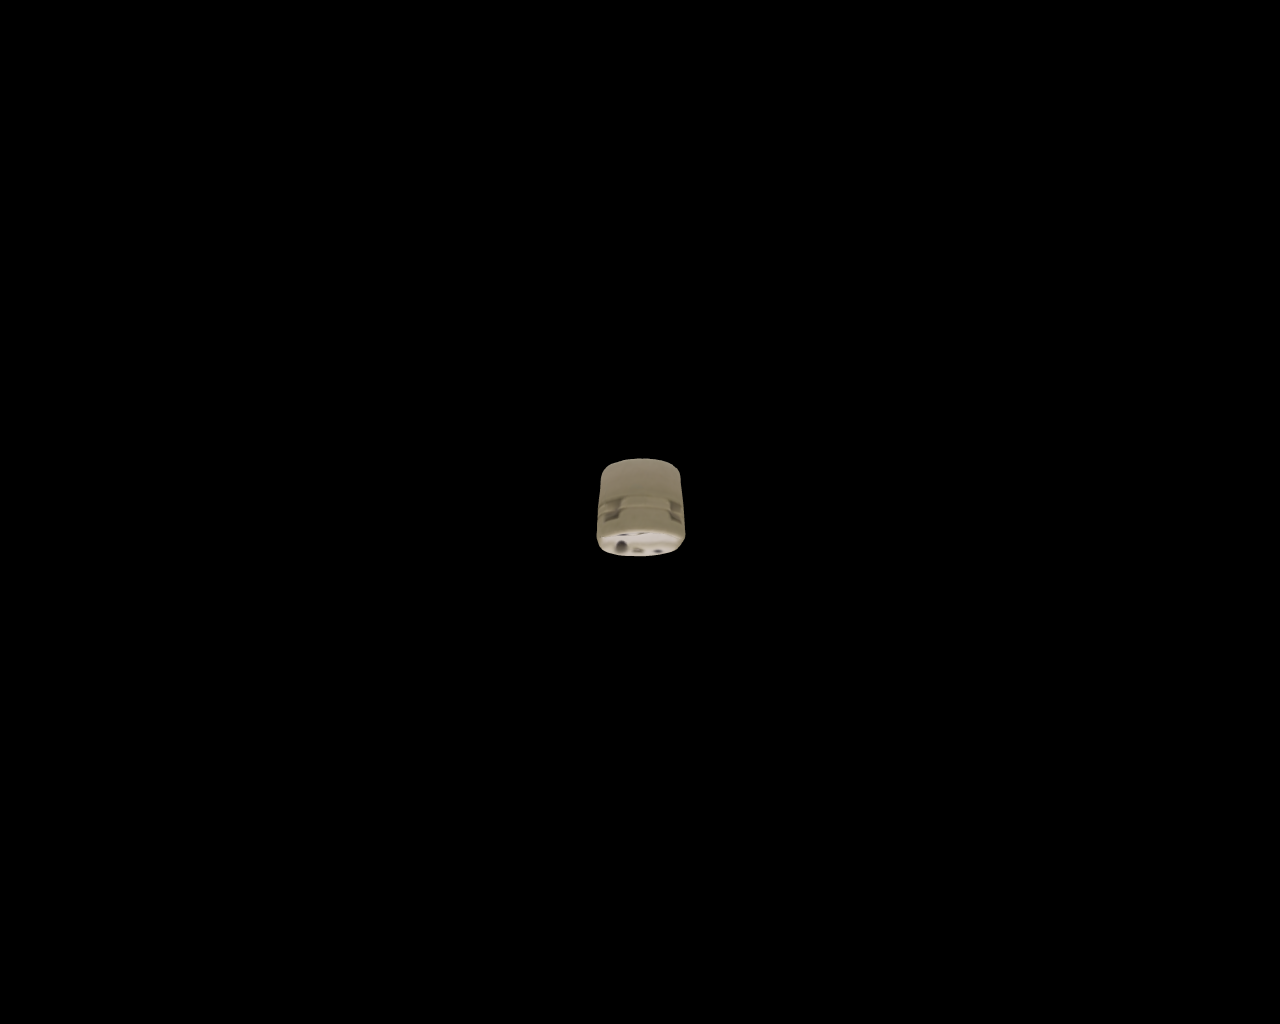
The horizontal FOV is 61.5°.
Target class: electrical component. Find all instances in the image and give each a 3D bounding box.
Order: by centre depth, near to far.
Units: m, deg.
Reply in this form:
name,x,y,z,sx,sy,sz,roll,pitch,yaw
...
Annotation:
name,x,y,z,sx,sy,sz,roll,pitch,yaw
electrical component,0.001,-0.003,0.650,0.055,0.047,0.055,0,-19,0
